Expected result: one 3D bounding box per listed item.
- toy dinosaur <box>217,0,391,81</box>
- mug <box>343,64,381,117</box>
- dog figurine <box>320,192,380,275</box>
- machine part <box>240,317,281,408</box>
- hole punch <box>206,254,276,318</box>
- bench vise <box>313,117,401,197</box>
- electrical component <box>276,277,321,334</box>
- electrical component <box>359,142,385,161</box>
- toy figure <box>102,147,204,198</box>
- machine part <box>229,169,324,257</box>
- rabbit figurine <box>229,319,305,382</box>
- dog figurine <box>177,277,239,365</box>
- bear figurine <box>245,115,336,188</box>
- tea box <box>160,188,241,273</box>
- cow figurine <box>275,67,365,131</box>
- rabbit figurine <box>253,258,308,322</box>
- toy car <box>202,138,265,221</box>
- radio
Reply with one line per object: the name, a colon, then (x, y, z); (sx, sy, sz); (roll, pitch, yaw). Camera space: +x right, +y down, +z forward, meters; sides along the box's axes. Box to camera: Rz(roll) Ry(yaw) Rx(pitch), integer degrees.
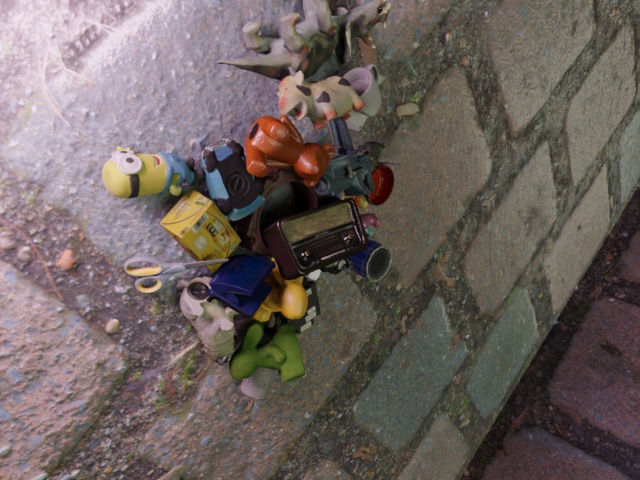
toy dinosaur: (-0.034, -0.408, 1.137); (0.405, 0.131, 0.191); (-41, 132, -17)
mug: (0.104, -0.344, 1.245); (0.109, 0.081, 0.107); (-65, 150, -10)
dog figurine: (0.033, -0.021, 1.348); (0.219, 0.108, 0.191); (-31, 83, -22)
machine part: (-0.142, 0.312, 1.366); (0.079, 0.079, 0.243); (16, 96, -48)
hole punch: (-0.164, 0.084, 1.140); (0.142, 0.116, 0.092); (-56, 171, -42)
bench vise: (0.054, -0.210, 1.251); (0.223, 0.129, 0.240); (-25, 108, -35)
electrical component: (-0.060, 0.179, 1.407); (0.115, 0.058, 0.134); (-27, 125, -32)
electrical component: (0.139, -0.231, 1.452); (0.094, 0.021, 0.063); (-16, 118, -41)
toy figure: (-0.312, -0.120, 1.004); (0.180, 0.082, 0.089); (-3, 108, -47)
machine part: (-0.096, -0.062, 1.243); (0.201, 0.087, 0.201); (16, 95, -47)
rabbit figurine: (-0.133, 0.268, 1.260); (0.170, 0.121, 0.159); (-13, 93, -10)
dog figurine: (-0.256, 0.183, 1.200); (0.121, 0.172, 0.190); (-37, 164, -44)
bear figurine: (-0.053, -0.167, 1.092); (0.195, 0.132, 0.120); (27, 110, -30)
tea box: (-0.239, -0.016, 1.098); (0.098, 0.068, 0.169); (-51, 154, -16)
cow figurine: (-0.008, -0.298, 1.120); (0.195, 0.085, 0.127); (-28, 86, -41)
rabbit figurine: (-0.075, 0.122, 1.237); (0.122, 0.173, 0.162); (10, 95, -26)
toy car: (-0.194, -0.124, 1.102); (0.109, 0.103, 0.161); (-37, 114, -28)
radio: (-0.002, -0.004, 1.206); (0.229, 0.073, 0.131); (-20, 88, -36)
